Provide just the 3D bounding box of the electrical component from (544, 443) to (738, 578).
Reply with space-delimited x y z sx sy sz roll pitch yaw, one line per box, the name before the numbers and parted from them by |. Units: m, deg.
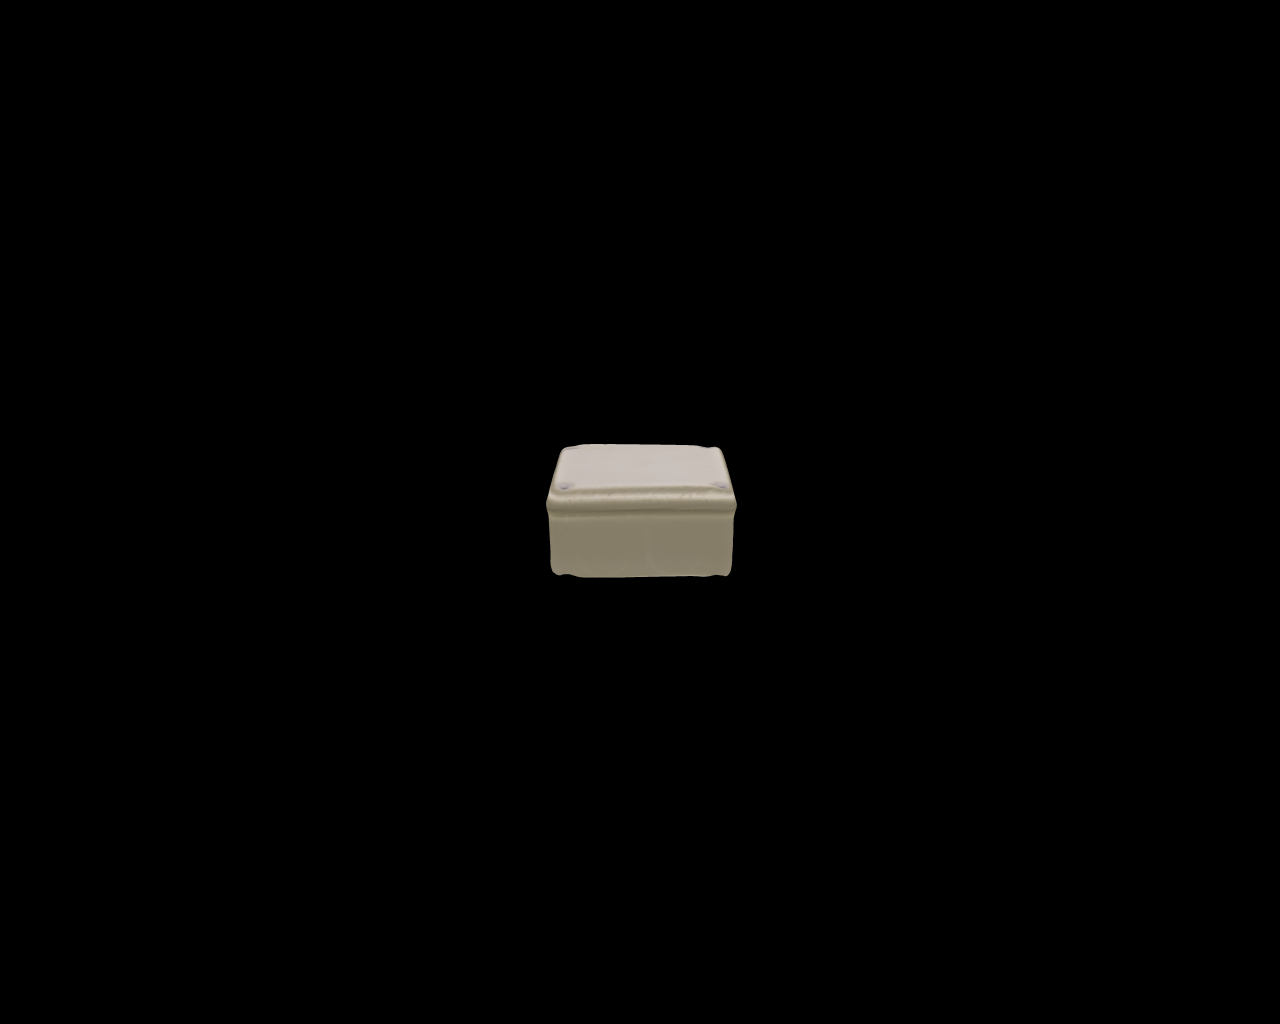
electrical component | 0.001 -0.003 0.650 0.109 0.056 0.109 0 17 0
